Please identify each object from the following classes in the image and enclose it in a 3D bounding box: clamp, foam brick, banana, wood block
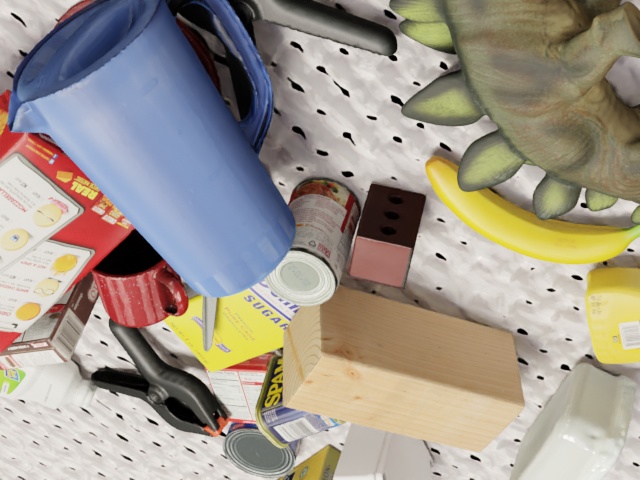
[{"bbox_3d":[-0.064,-0.179,0.858,0.210,0.036,0.165,40,128,-17],"label":"clamp"},{"bbox_3d":[0.060,-0.004,0.943,0.053,0.078,0.051,12,132,5],"label":"foam brick"},{"bbox_3d":[0.180,-0.019,0.921,0.198,0.037,0.070,15,117,3],"label":"banana"},{"bbox_3d":[-0.181,0.165,1.179,0.171,0.039,0.120,41,140,3],"label":"clamp"},{"bbox_3d":[0.076,0.122,1.002,0.205,0.091,0.090,16,135,-18],"label":"wood block"}]

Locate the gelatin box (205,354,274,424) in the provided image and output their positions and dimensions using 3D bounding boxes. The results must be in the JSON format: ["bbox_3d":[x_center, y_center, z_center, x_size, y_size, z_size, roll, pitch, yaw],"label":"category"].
[{"bbox_3d":[-0.078,0.161,1.162,0.073,0.030,0.089,1,129,18],"label":"gelatin box"}]

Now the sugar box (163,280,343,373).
[{"bbox_3d":[-0.065,0.067,1.066,0.177,0.048,0.093,-22,119,33],"label":"sugar box"}]

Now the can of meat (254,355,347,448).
[{"bbox_3d":[-0.010,0.152,1.085,0.084,0.102,0.057,-24,120,30],"label":"can of meat"}]

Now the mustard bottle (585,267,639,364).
[{"bbox_3d":[0.332,0.062,0.924,0.192,0.058,0.096,-5,128,22],"label":"mustard bottle"}]

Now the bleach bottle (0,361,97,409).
[{"bbox_3d":[-0.378,0.137,1.217,0.250,0.068,0.103,23,133,-6],"label":"bleach bottle"}]

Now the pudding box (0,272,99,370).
[{"bbox_3d":[-0.283,0.077,1.099,0.090,0.113,0.039,-10,130,26],"label":"pudding box"}]

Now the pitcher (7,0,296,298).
[{"bbox_3d":[-0.111,-0.075,0.847,0.149,0.145,0.242,-13,130,29],"label":"pitcher"}]

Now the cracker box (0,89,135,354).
[{"bbox_3d":[-0.283,-0.009,0.948,0.214,0.072,0.164,-41,142,11],"label":"cracker box"}]

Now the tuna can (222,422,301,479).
[{"bbox_3d":[-0.065,0.232,1.216,0.086,0.033,0.086,9,132,10],"label":"tuna can"}]

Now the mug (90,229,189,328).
[{"bbox_3d":[-0.170,0.036,1.037,0.117,0.093,0.081,28,144,29],"label":"mug"}]

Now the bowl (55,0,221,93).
[{"bbox_3d":[-0.170,-0.127,0.925,0.162,0.055,0.162,9,131,10],"label":"bowl"}]

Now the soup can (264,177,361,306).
[{"bbox_3d":[-0.006,0.001,0.951,0.068,0.102,0.068,9,132,10],"label":"soup can"}]

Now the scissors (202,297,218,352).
[{"bbox_3d":[-0.083,0.012,1.008,0.096,0.016,0.202,-6,111,11],"label":"scissors"}]
